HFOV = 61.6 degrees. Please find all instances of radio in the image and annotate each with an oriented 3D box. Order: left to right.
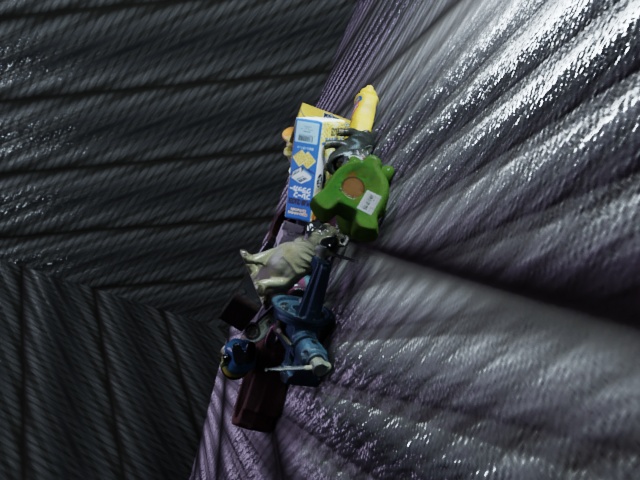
[{"bbox_3d":[-0.157,0.105,1.350,0.131,0.073,0.229,-50,10,50],"label":"radio"}]

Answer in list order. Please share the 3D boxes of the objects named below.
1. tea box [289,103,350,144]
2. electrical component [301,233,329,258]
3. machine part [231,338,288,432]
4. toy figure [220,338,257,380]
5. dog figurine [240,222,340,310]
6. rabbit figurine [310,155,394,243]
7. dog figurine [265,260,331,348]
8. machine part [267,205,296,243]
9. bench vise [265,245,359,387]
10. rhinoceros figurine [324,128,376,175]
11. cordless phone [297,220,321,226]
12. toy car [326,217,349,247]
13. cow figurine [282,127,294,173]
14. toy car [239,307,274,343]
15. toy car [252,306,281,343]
[{"bbox_3d":[0.015,-0.278,1.405,0.068,0.170,0.098,119,165,-53],"label":"tea box"},{"bbox_3d":[-0.001,-0.003,1.206,0.045,0.102,0.078,-44,51,11],"label":"electrical component"},{"bbox_3d":[-0.134,0.344,1.266,0.201,0.087,0.201,130,156,-66],"label":"machine part"},{"bbox_3d":[-0.188,0.270,1.219,0.180,0.082,0.089,141,150,-68],"label":"toy figure"},{"bbox_3d":[-0.048,0.050,1.083,0.172,0.191,0.121,105,141,-75],"label":"dog figurine"},{"bbox_3d":[0.058,-0.070,0.929,0.170,0.121,0.159,89,-159,-73],"label":"rabbit figurine"},{"bbox_3d":[-0.060,0.142,1.195,0.191,0.108,0.219,139,147,-70],"label":"dog figurine"},{"bbox_3d":[-0.076,-0.036,1.582,0.179,0.056,0.179,-28,44,31],"label":"machine part"},{"bbox_3d":[-0.022,0.131,0.964,0.224,0.129,0.240,-121,47,-75],"label":"bench vise"},{"bbox_3d":[0.066,-0.171,1.114,0.190,0.112,0.073,-62,-21,-55],"label":"rhinoceros figurine"},{"bbox_3d":[-0.034,-0.002,1.412,0.147,0.089,0.184,-82,10,-49],"label":"cordless phone"},{"bbox_3d":[0.044,-0.056,1.146,0.089,0.053,0.202,-16,54,54],"label":"toy car"},{"bbox_3d":[-0.051,-0.225,1.458,0.098,0.068,0.167,46,-155,-59],"label":"cow figurine"},{"bbox_3d":[-0.123,0.197,1.365,0.202,0.056,0.073,-41,4,-10],"label":"toy car"},{"bbox_3d":[-0.131,0.221,1.445,0.109,0.103,0.161,150,136,-75],"label":"toy car"}]
